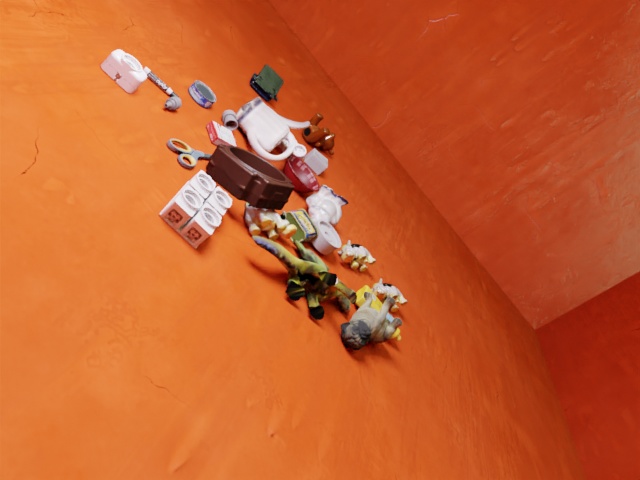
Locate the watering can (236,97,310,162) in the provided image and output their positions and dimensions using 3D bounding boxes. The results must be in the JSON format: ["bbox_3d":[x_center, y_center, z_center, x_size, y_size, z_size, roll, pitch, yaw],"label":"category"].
[{"bbox_3d":[-0.162,-0.389,1.747,0.223,0.102,0.355,45,37,-10],"label":"watering can"}]

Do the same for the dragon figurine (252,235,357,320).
[{"bbox_3d":[-0.036,0.077,1.380,0.405,0.122,0.246,45,6,-22],"label":"dragon figurine"}]

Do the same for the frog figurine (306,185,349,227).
[{"bbox_3d":[0.005,-0.086,1.702,0.135,0.122,0.162,47,56,-35],"label":"frog figurine"}]
